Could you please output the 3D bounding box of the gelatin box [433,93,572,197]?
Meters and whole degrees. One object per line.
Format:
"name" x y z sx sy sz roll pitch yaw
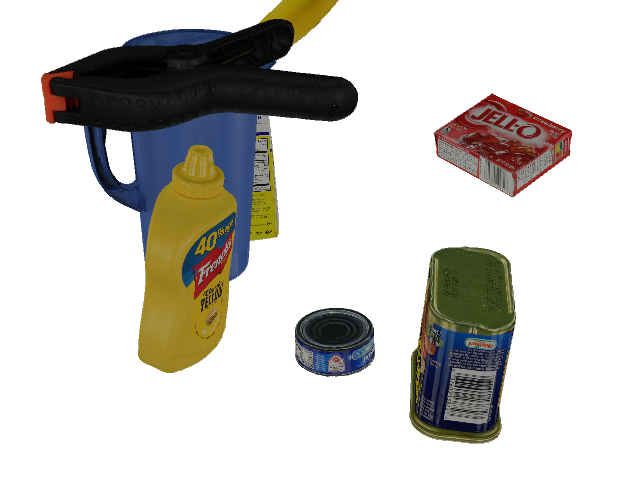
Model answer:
"gelatin box" 0.151 -0.082 0.890 0.073 0.030 0.089 -34 48 -26

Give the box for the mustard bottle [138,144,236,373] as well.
"mustard bottle" -0.106 0.010 0.876 0.058 0.192 0.096 23 34 21

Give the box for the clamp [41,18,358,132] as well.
"clamp" -0.073 -0.097 0.620 0.171 0.039 0.120 -3 25 -12

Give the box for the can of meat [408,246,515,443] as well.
"can of meat" 0.089 0.062 0.672 0.057 0.084 0.102 7 29 3

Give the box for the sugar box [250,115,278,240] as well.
"sugar box" -0.078 -0.098 1.249 0.048 0.176 0.093 -7 26 -3

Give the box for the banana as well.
"banana" -0.010 -0.214 0.926 0.070 0.037 0.197 -16 34 39

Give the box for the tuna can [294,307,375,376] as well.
"tuna can" 0.015 0.107 1.134 0.086 0.034 0.086 -2 28 1

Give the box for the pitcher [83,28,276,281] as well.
"pitcher" -0.135 -0.079 1.054 0.149 0.243 0.144 12 28 19
